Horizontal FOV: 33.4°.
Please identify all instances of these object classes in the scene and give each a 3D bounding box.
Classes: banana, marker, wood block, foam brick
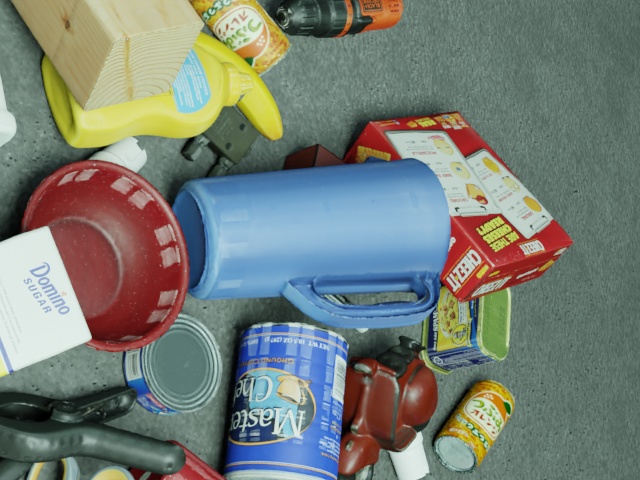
[{"bbox_3d":[-0.108,-0.162,1.046,0.197,0.037,0.069,21,92,-36],"label":"banana"},{"bbox_3d":[0.008,0.055,1.096,0.121,0.020,0.020,42,51,-27],"label":"marker"},{"bbox_3d":[-0.198,-0.219,0.880,0.090,0.091,0.206,-22,71,-40],"label":"wood block"},{"bbox_3d":[0.004,-0.054,1.105,0.078,0.053,0.051,33,55,-34],"label":"foam brick"}]

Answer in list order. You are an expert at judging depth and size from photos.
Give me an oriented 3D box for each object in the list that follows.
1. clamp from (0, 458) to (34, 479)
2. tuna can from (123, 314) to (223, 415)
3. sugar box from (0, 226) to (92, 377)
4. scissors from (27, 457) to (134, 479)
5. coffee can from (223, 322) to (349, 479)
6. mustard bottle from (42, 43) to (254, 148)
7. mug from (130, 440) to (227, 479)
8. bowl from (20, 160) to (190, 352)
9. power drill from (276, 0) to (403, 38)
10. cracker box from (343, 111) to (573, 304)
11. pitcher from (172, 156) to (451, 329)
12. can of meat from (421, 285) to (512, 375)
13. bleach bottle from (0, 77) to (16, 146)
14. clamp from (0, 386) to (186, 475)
[{"bbox_3d":[-0.284,0.225,0.736,0.209,0.036,0.164,15,66,-41],"label":"clamp"},{"bbox_3d":[-0.129,0.110,0.931,0.086,0.034,0.086,17,65,-41],"label":"tuna can"},{"bbox_3d":[-0.264,0.063,0.765,0.176,0.048,0.093,-22,93,-27],"label":"sugar box"},{"bbox_3d":[-0.181,0.257,0.806,0.016,0.096,0.202,75,7,-76],"label":"scissors"},{"bbox_3d":[-0.030,0.156,0.964,0.102,0.103,0.140,25,60,-37],"label":"coffee can"},{"bbox_3d":[-0.144,-0.136,0.954,0.191,0.058,0.096,-9,66,-34],"label":"mustard bottle"},{"bbox_3d":[-0.111,0.219,0.859,0.081,0.117,0.093,43,80,-20],"label":"mug"},{"bbox_3d":[-0.188,0.017,0.887,0.161,0.055,0.162,16,66,-40],"label":"bowl"},{"bbox_3d":[0.003,-0.309,1.145,0.184,0.057,0.187,-17,93,-48],"label":"power drill"},{"bbox_3d":[0.151,-0.042,1.174,0.163,0.072,0.214,-13,58,-46],"label":"cracker box"},{"bbox_3d":[-0.006,0.001,0.985,0.242,0.149,0.145,-4,103,-28],"label":"pitcher"},{"bbox_3d":[0.164,0.092,1.192,0.057,0.084,0.102,26,59,-36],"label":"can of meat"},{"bbox_3d":[-0.308,-0.196,0.837,0.102,0.068,0.251,1,74,-46],"label":"bleach bottle"},{"bbox_3d":[-0.188,0.147,0.812,0.171,0.120,0.039,2,103,-41],"label":"clamp"}]
